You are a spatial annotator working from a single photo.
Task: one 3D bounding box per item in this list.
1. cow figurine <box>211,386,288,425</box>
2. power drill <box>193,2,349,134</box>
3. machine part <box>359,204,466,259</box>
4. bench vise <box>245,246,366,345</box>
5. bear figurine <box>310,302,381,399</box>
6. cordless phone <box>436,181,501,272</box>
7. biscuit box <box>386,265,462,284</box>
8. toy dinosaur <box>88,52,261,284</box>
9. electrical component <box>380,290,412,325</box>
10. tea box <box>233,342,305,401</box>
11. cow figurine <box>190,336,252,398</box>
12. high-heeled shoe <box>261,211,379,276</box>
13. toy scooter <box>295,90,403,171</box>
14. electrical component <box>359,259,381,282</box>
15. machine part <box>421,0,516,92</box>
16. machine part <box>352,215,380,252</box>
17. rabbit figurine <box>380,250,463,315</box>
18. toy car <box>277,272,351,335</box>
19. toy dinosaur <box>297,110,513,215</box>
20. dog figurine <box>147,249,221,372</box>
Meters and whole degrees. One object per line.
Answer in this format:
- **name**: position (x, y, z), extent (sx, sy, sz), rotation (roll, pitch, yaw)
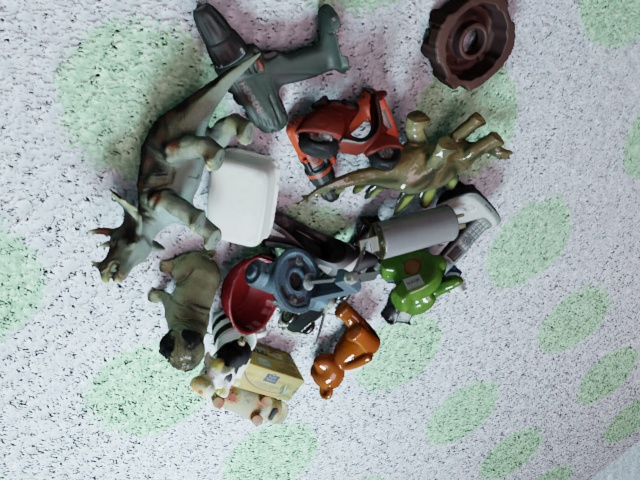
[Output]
- **cow figurine**: position (-0.159, 0.364, 1.214), extent (0.195, 0.127, 0.085), rotation (30, 79, -20)
- **power drill**: position (-0.065, -0.295, 0.851), extent (0.207, 0.086, 0.231), rotation (-30, 130, -10)
- **machine part**: position (0.190, -0.018, 1.085), extent (0.243, 0.079, 0.079), rotation (-13, 125, -17)
- **bench vise**: position (-0.011, 0.089, 0.997), extent (0.223, 0.241, 0.129), rotation (40, 55, -35)
- **bear figurine**: position (0.038, 0.259, 1.237), extent (0.196, 0.120, 0.131), rotation (-39, 125, 9)
- **cordless phone**: position (0.293, -0.025, 1.177), extent (0.146, 0.089, 0.184), rotation (35, 95, -38)
- **biscuit box**: position (0.230, 0.070, 1.237), extent (0.202, 0.063, 0.059), rotation (11, 115, -31)
- **toy dinosaur**: position (-0.229, -0.119, 0.851), extent (0.404, 0.192, 0.131), rotation (-68, 167, 6)
- **electrical component**: position (0.202, 0.146, 1.282), extent (0.075, 0.048, 0.119), rotation (4, 118, -28)
- **tea box**: position (-0.128, 0.282, 1.181), extent (0.169, 0.098, 0.068), rotation (30, 104, -35)
- **cow figurine**: position (-0.176, 0.232, 0.993), extent (0.068, 0.167, 0.098), rotation (31, 95, 8)
- **high-heeled shoe**: position (-0.002, -0.003, 1.044), extent (0.249, 0.086, 0.145), rotation (2, 142, -3)
- **toy scooter**: position (0.055, -0.196, 0.901), extent (0.184, 0.075, 0.135), rotation (11, 83, -4)
- **electrical component**: position (0.101, 0.074, 1.185), extent (0.063, 0.021, 0.094), rotation (-7, 148, -22)
- **machine part**: position (0.272, -0.365, 0.982), extent (0.179, 0.056, 0.179), rotation (-13, 125, -19)
- **machine part**: position (0.087, 0.009, 1.140), extent (0.084, 0.039, 0.138), rotation (11, 126, -25)
- **rabbit figurine**: position (0.212, 0.092, 1.146), extent (0.159, 0.121, 0.170), rotation (-28, 146, -6)
- **toy car**: position (-0.008, 0.133, 1.165), extent (0.201, 0.056, 0.073), rotation (-43, 128, 14)
- **toy dinosaur**: position (0.183, -0.136, 1.013), extent (0.471, 0.105, 0.198), rotation (-8, 144, -28)
- **dog figurine**: position (-0.225, 0.122, 0.972), extent (0.121, 0.191, 0.172), rotation (14, 112, -32)
